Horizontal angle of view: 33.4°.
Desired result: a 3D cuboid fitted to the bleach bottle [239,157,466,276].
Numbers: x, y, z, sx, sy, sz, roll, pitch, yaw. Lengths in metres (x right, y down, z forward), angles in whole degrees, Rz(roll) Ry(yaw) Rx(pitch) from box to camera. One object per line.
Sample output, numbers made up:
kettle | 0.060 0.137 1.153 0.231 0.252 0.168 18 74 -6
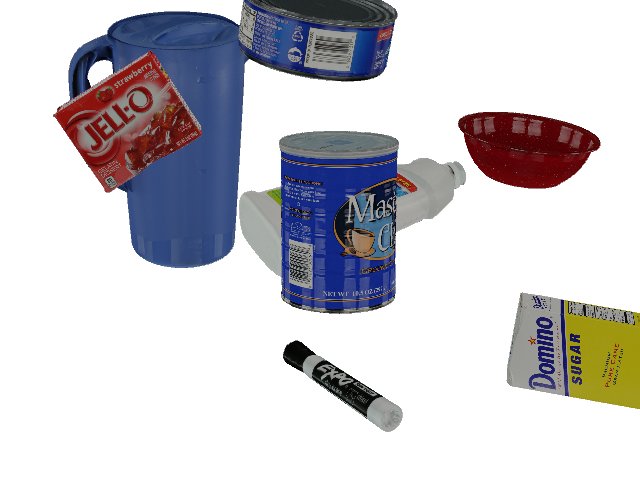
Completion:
bleach bottle | 0.044 -0.042 1.166 0.250 0.068 0.103 -20 43 -23

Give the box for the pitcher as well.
pitcher | -0.150 -0.098 1.065 0.149 0.243 0.144 13 28 21

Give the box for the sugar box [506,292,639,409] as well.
sugar box | 0.282 0.115 1.076 0.176 0.093 0.048 8 21 7

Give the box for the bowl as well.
bowl | 0.234 -0.100 1.221 0.162 0.055 0.162 5 22 -2

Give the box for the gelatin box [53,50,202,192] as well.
gelatin box | -0.147 -0.091 0.816 0.089 0.073 0.030 -31 18 4

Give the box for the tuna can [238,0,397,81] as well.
tuna can | -0.002 -0.117 0.591 0.086 0.034 0.086 8 25 -4

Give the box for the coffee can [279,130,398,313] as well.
coffee can | 0.016 -0.019 0.930 0.103 0.140 0.103 0 15 0

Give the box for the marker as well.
marker | 0.012 0.098 0.738 0.020 0.020 0.121 0 17 -37
